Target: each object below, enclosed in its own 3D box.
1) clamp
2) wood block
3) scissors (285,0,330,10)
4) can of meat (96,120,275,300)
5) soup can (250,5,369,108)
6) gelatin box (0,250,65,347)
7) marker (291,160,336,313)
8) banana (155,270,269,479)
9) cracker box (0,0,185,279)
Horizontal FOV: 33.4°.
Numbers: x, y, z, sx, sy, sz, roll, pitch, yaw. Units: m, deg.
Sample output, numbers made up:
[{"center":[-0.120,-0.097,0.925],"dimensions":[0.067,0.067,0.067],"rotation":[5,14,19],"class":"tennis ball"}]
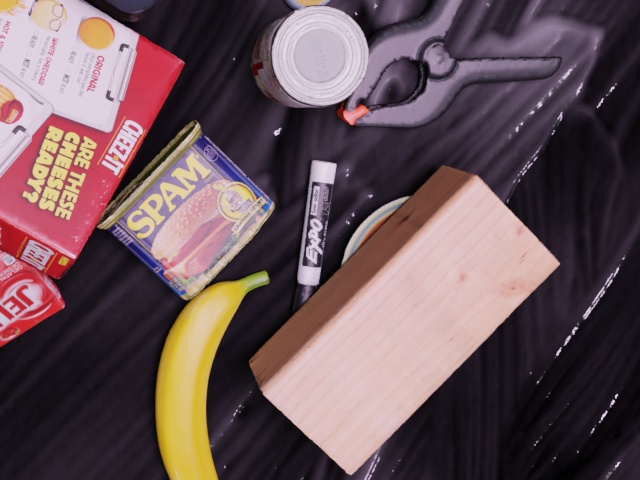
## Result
[{"center":[0.094,-0.130,0.792],"dimensions":[0.171,0.039,0.120],"rotation":[-42,97,2],"class":"clamp"},{"center":[0.055,0.053,0.762],"dimensions":[0.206,0.091,0.090],"rotation":[-45,103,0],"class":"wood block"},{"center":[0.024,-0.245,0.775],"dimensions":[0.201,0.016,0.096],"rotation":[-36,104,-4],"class":"scissors"},{"center":[-0.095,-0.020,0.765],"dimensions":[0.102,0.057,0.084],"rotation":[-46,106,-1],"class":"can of meat"},{"center":[-0.009,-0.126,0.741],"dimensions":[0.068,0.102,0.068],"rotation":[-1,97,-10],"class":"soup can"},{"center":[-0.235,0.042,0.743],"dimensions":[0.089,0.030,0.073],"rotation":[-31,137,-4],"class":"gelatin box"},{"center":[-0.005,0.001,0.802],"dimensions":[0.020,0.020,0.121],"rotation":[7,97,-11],"class":"marker"},{"center":[-0.089,0.115,0.793],"dimensions":[0.069,0.037,0.198],"rotation":[12,96,-10],"class":"banana"},{"center":[-0.223,-0.097,0.697],"dimensions":[0.213,0.072,0.164],"rotation":[30,65,-13],"class":"cracker box"}]
